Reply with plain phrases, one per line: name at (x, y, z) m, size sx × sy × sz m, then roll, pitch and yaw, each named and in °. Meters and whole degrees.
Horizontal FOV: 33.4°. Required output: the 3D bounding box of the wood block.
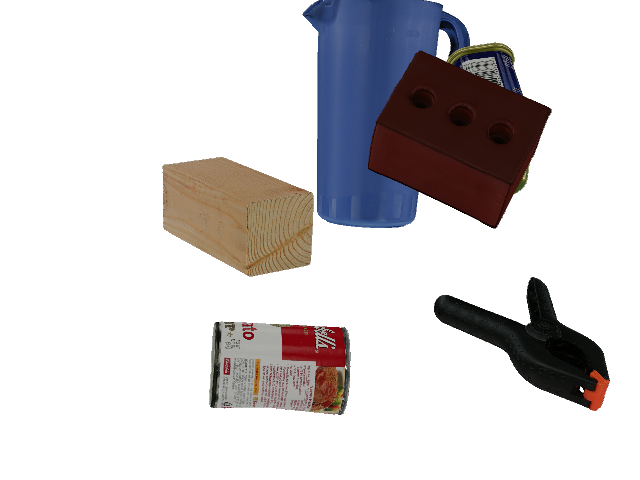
wood block at (-0.104, -0.033, 1.291) m, size 0.090 × 0.090 × 0.206 m, roll -10°, pitch 21°, yaw -34°

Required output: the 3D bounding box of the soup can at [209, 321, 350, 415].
soup can at (-0.033, 0.098, 0.821) m, size 0.102 × 0.068 × 0.068 m, roll 4°, pitch 0°, yaw -7°

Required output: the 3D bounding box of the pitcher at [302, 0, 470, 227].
pitcher at (0.067, -0.139, 1.146) m, size 0.149 × 0.243 × 0.144 m, roll 7°, pitch 9°, yaw 24°

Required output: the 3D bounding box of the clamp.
clamp at (0.195, 0.084, 0.931) m, size 0.120 × 0.039 × 0.172 m, roll -20°, pitch 41°, yaw -31°

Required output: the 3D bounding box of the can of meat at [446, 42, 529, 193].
can of meat at (0.138, -0.095, 0.876) m, size 0.057 × 0.084 × 0.102 m, roll -8°, pitch -40°, yaw 0°

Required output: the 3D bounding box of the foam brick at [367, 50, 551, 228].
foam brick at (0.071, -0.053, 0.557) m, size 0.078 × 0.053 × 0.051 m, roll 26°, pitch -22°, yaw 12°
